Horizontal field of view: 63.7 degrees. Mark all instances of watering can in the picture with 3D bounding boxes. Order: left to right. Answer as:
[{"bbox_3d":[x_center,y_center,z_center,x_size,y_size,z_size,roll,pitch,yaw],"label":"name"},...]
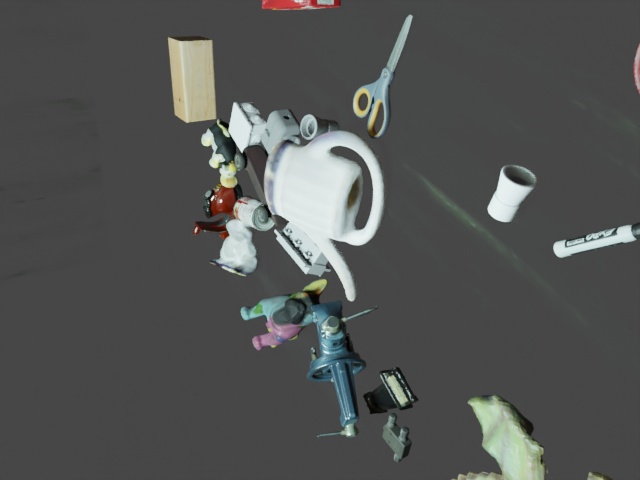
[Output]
[{"bbox_3d":[0.003,-0.047,0.932,0.225,0.106,0.339,22,129,20],"label":"watering can"}]

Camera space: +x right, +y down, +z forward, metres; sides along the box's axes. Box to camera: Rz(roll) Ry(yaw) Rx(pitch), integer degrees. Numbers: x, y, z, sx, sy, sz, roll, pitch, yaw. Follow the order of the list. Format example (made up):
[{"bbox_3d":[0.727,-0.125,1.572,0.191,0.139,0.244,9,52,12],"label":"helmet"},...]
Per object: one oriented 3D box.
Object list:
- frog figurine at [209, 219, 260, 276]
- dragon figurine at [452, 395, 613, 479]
[{"bbox_3d":[-0.206,0.008,1.359,0.137,0.122,0.160,7,73,66],"label":"frog figurine"},{"bbox_3d":[0.259,0.347,0.744,0.410,0.122,0.243,1,86,57],"label":"dragon figurine"}]
